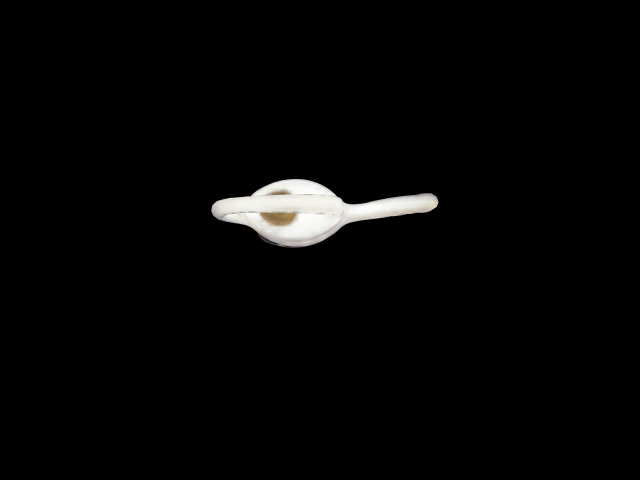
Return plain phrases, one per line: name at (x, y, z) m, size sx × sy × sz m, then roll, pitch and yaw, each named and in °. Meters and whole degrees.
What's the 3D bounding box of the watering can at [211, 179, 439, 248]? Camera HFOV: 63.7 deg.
watering can at (0.003, -0.043, 0.850) m, size 0.348 × 0.104 × 0.223 m, roll 0°, pitch -5°, yaw 0°
